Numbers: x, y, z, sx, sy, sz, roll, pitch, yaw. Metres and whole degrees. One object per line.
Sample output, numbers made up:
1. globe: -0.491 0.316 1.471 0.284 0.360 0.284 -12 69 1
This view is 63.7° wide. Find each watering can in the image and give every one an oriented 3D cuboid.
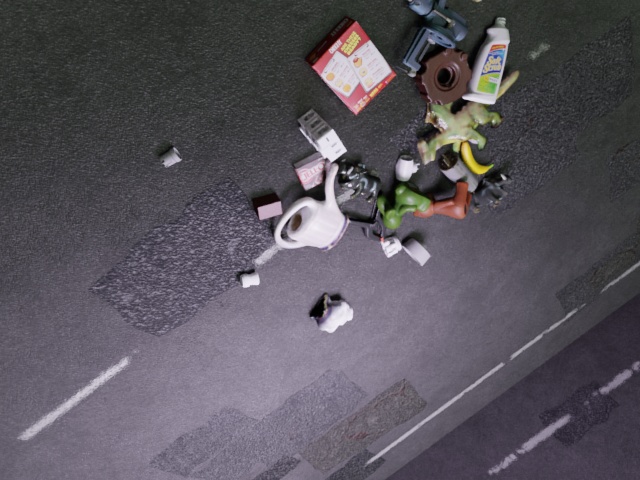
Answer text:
1. watering can: 0.005 -0.083 1.645 0.222 0.106 0.343 23 -59 -39

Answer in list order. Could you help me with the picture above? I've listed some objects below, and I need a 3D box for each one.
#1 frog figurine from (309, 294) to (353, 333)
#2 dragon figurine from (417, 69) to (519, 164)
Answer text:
1. frog figurine: 0.062 0.291 1.962 0.158 0.137 0.124 26 0 -27
2. dragon figurine: 0.454 -0.417 1.661 0.241 0.407 0.124 24 11 -29
